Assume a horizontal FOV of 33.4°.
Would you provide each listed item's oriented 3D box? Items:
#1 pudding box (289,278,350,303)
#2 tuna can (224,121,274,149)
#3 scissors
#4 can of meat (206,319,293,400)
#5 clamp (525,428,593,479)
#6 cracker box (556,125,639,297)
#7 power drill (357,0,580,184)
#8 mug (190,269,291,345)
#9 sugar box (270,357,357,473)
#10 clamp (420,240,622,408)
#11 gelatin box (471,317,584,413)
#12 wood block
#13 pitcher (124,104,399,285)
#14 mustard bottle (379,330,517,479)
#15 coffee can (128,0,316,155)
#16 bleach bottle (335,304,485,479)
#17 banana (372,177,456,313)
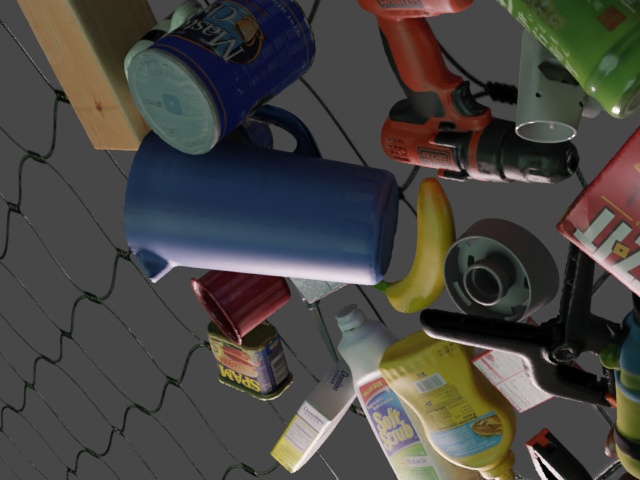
[{"bbox_3d":[-0.007,0.001,1.107,0.090,0.039,0.113,-30,103,40],"label":"pudding box"},{"bbox_3d":[-0.091,-0.108,1.103,0.086,0.033,0.086,29,142,25],"label":"tuna can"},{"bbox_3d":[-0.002,0.060,1.195,0.096,0.016,0.201,-9,119,51],"label":"scissors"},{"bbox_3d":[-0.090,0.142,1.342,0.102,0.057,0.084,17,134,36],"label":"can of meat"},{"bbox_3d":[0.271,0.268,1.075,0.171,0.039,0.120,54,160,-14],"label":"clamp"},{"bbox_3d":[0.284,-0.028,0.743,0.164,0.072,0.214,41,147,10],"label":"cracker box"},{"bbox_3d":[0.108,-0.129,0.842,0.185,0.057,0.187,12,134,40],"label":"power drill"},{"bbox_3d":[-0.086,0.065,1.221,0.093,0.081,0.117,42,161,33],"label":"mug"},{"bbox_3d":[0.001,0.206,1.275,0.048,0.093,0.176,38,145,11],"label":"sugar box"},{"bbox_3d":[0.212,0.078,0.918,0.209,0.036,0.165,36,122,-28],"label":"clamp"},{"bbox_3d":[0.198,0.121,1.029,0.073,0.030,0.089,45,146,0],"label":"gelatin box"},{"bbox_3d":[-0.223,-0.203,1.100,0.091,0.090,0.206,6,129,43],"label":"wood block"},{"bbox_3d":[-0.051,-0.038,1.009,0.243,0.145,0.149,8,123,12],"label":"pitcher"},{"bbox_3d":[0.149,0.180,1.110,0.096,0.058,0.191,-26,107,27],"label":"mustard bottle"},{"bbox_3d":[-0.086,-0.156,0.952,0.103,0.140,0.103,29,143,25],"label":"coffee can"},{"bbox_3d":[0.085,0.182,1.188,0.103,0.068,0.251,-13,113,50],"label":"bleach bottle"},{"bbox_3d":[0.096,0.019,1.027,0.070,0.037,0.198,38,145,11],"label":"banana"}]
